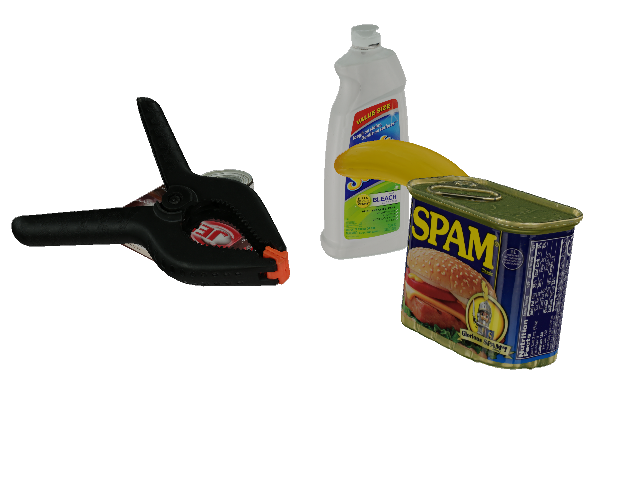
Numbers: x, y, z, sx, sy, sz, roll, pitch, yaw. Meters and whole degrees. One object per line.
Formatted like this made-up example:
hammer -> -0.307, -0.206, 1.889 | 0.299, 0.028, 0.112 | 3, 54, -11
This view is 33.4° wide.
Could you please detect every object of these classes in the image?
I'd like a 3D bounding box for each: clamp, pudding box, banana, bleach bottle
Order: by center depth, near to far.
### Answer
clamp -> -0.108, -0.030, 0.820 | 0.210, 0.164, 0.036 | 20, -32, 18
banana -> 0.084, -0.048, 0.926 | 0.037, 0.070, 0.198 | 4, 27, -47
pudding box -> -0.135, -0.007, 1.052 | 0.113, 0.039, 0.089 | 24, 28, 16
bleach bottle -> 0.045, -0.108, 1.167 | 0.102, 0.251, 0.068 | -8, 25, -10

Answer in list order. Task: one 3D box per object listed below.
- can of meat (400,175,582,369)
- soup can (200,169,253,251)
can of meat -> 0.090, 0.016, 0.592 | 0.057, 0.084, 0.102 | -7, 20, -34
soup can -> -0.113, -0.028, 1.291 | 0.068, 0.102, 0.068 | 0, 25, 0
